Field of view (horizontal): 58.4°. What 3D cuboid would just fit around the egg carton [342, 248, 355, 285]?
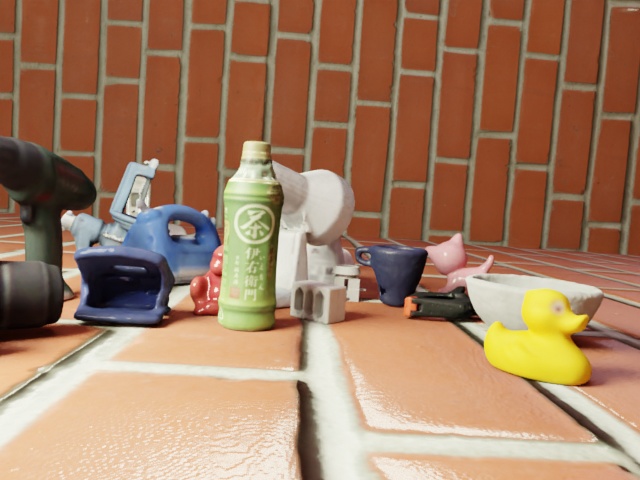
[{"bbox_3d":[-0.007,0.048,1.128,0.150,0.069,0.107,4,4,3],"label":"egg carton"}]

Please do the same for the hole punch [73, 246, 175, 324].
[{"bbox_3d":[-0.232,0.049,0.682,0.108,0.091,0.101,4,4,-6],"label":"hole punch"}]

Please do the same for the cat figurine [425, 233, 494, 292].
[{"bbox_3d":[0.258,0.047,1.050,0.127,0.118,0.067,6,4,33],"label":"cat figurine"}]

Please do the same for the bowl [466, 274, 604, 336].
[{"bbox_3d":[0.268,0.090,0.732,0.167,0.075,0.167,4,4,0],"label":"bowl"}]

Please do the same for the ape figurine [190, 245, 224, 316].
[{"bbox_3d":[-0.128,0.051,0.757,0.077,0.092,0.076,6,4,25],"label":"ape figurine"}]

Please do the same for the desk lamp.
[{"bbox_3d":[-0.049,-0.011,0.872,0.117,0.213,0.204,7,5,41],"label":"desk lamp"}]

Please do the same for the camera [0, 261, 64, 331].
[{"bbox_3d":[-0.318,0.047,0.546,0.137,0.101,0.142,1,5,-36],"label":"camera"}]

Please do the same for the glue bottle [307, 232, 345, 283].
[{"bbox_3d":[0.009,0.004,1.021,0.078,0.173,0.037,6,4,26],"label":"glue bottle"}]

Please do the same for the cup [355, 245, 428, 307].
[{"bbox_3d":[0.110,0.057,0.916,0.117,0.095,0.092,5,4,16],"label":"cup"}]

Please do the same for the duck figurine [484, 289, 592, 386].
[{"bbox_3d":[0.218,0.091,0.573,0.104,0.086,0.078,7,5,40],"label":"duck figurine"}]

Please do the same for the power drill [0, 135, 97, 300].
[{"bbox_3d":[-0.371,-0.023,0.741,0.075,0.208,0.230,4,4,7],"label":"power drill"}]

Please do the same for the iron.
[{"bbox_3d":[-0.245,0.001,1.033,0.118,0.141,0.259,6,4,28],"label":"iron"}]

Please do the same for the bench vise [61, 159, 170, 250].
[{"bbox_3d":[-0.386,-0.054,1.116,0.208,0.220,0.121,1,5,-35],"label":"bench vise"}]

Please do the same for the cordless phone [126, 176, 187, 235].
[{"bbox_3d":[-0.363,-0.044,1.262,0.148,0.185,0.093,2,4,-32],"label":"cordless phone"}]
